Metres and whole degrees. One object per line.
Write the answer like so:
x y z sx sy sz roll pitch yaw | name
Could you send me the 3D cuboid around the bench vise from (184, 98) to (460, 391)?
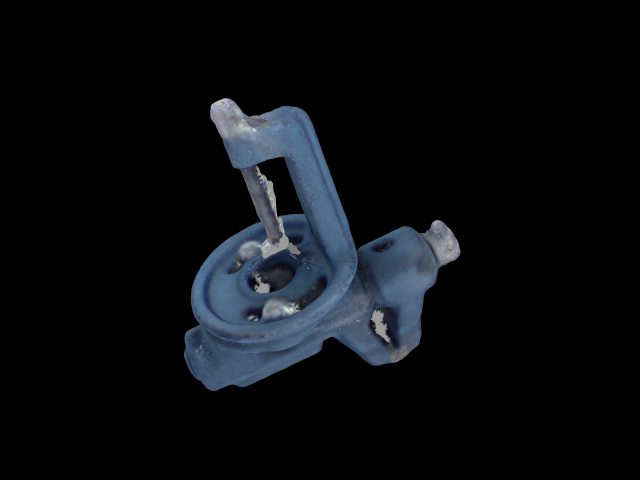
-0.003 -0.004 0.408 0.208 0.220 0.121 -23 40 -30 | bench vise
